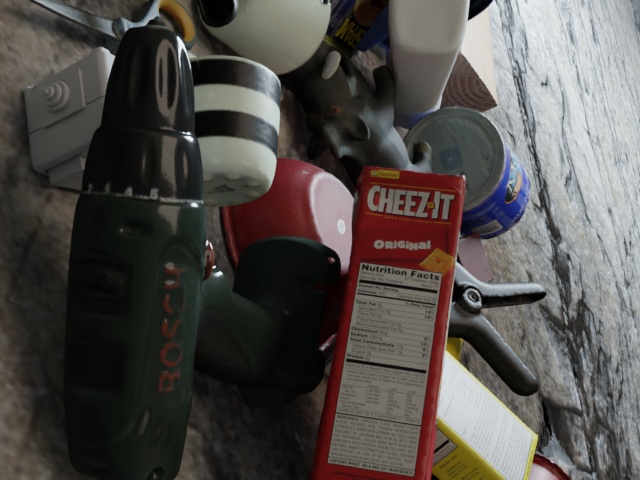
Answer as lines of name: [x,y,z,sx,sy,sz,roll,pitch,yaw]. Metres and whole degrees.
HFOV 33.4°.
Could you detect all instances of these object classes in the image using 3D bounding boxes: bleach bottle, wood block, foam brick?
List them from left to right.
bleach bottle: [0.094,-0.173,1.011,0.251,0.068,0.102,84,12,-78]
wood block: [0.135,-0.232,1.200,0.090,0.091,0.206,45,35,-39]
foam brick: [0.128,0.028,1.037,0.078,0.051,0.053,-13,84,-63]

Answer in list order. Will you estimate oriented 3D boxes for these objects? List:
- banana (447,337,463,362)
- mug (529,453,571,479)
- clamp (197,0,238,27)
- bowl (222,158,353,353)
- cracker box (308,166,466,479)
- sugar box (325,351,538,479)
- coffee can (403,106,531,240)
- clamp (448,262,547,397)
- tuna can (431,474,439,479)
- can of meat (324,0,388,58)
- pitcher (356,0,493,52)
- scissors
banana: [0.116,0.127,0.942,0.069,0.037,0.198,20,41,-28]
mug: [0.166,0.251,0.918,0.081,0.093,0.117,-44,147,-57]
clamp: [-0.103,-0.261,0.707,0.164,0.036,0.210,54,22,-46]
bowl: [-0.005,0.001,0.801,0.162,0.055,0.162,44,34,-41]
cracker box: [0.042,0.083,0.677,0.164,0.072,0.213,81,17,-70]
sugar box: [0.088,0.128,0.830,0.176,0.048,0.093,41,28,0]
coffee can: [0.146,-0.063,1.056,0.140,0.103,0.103,27,47,-66]
clamp: [0.135,0.054,0.962,0.171,0.039,0.120,34,43,-9]
tuna can: [0.086,0.196,0.852,0.086,0.034,0.086,42,36,-42]
can of meat: [0.022,-0.216,0.949,0.057,0.084,0.102,40,11,13]
pitcher: [0.121,-0.286,1.041,0.145,0.243,0.149,67,20,-1]
scissors: [-0.129,-0.149,0.709,0.201,0.016,0.096,32,38,-53]
